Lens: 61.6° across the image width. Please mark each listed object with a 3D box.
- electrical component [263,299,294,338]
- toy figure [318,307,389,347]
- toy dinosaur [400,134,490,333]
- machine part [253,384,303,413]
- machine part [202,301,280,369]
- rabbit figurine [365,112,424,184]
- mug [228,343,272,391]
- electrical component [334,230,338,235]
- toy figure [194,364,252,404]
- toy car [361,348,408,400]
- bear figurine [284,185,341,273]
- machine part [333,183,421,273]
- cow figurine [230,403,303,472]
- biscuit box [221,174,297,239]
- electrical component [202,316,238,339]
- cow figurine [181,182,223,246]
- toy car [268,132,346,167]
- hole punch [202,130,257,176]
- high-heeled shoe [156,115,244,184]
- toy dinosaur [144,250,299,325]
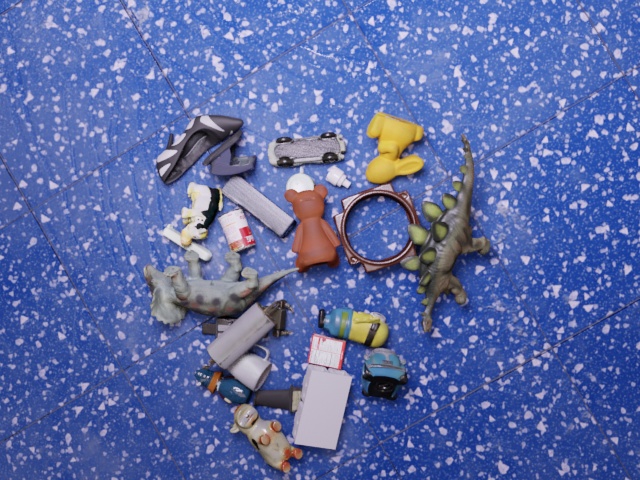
[{"bbox_3d":[-0.110,0.204,1.388,0.078,0.045,0.102,0,87,32],"label":"electrical component"},{"bbox_3d":[0.084,0.217,1.355,0.180,0.082,0.089,7,102,-1],"label":"toy figure"},{"bbox_3d":[0.306,-0.005,1.279,0.198,0.105,0.471,14,93,-35],"label":"toy dinosaur"},{"bbox_3d":[-0.105,0.410,1.390,0.139,0.039,0.084,-1,98,2],"label":"machine part"},{"bbox_3d":[-0.194,0.237,1.330,0.243,0.079,0.079,-43,87,-3],"label":"machine part"},{"bbox_3d":[0.179,-0.218,1.347,0.162,0.122,0.173,20,105,-5],"label":"rabbit figurine"},{"bbox_3d":[-0.184,0.314,1.374,0.107,0.081,0.109,26,96,12],"label":"mug"},{"bbox_3d":[-0.003,-0.004,1.389,0.094,0.021,0.063,-37,87,4],"label":"electrical component"},{"bbox_3d":[-0.252,0.376,1.389,0.155,0.064,0.057,21,129,8],"label":"toy figure"},{"bbox_3d":[0.158,0.324,1.333,0.109,0.161,0.103,7,49,3],"label":"toy car"},{"bbox_3d":[-0.022,-0.029,1.330,0.120,0.132,0.196,-12,75,-4],"label":"bear figurine"},{"bbox_3d":[0.146,-0.030,1.348,0.201,0.087,0.201,-19,90,3],"label":"machine part"},{"bbox_3d":[-0.147,0.491,1.360,0.194,0.127,0.085,54,52,-13],"label":"cow figurine"},{"bbox_3d":[-0.155,-0.086,1.381,0.203,0.059,0.063,39,91,4],"label":"biscuit box"},{"bbox_3d":[-0.251,0.233,1.395,0.119,0.048,0.074,7,90,2],"label":"electrical component"},{"bbox_3d":[-0.304,-0.060,1.376,0.098,0.068,0.167,9,76,-9],"label":"cow figurine"},{"bbox_3d":[-0.033,-0.229,1.376,0.202,0.056,0.073,-5,83,3],"label":"toy car"},{"bbox_3d":[-0.224,-0.204,1.357,0.116,0.142,0.092,-32,112,12],"label":"hole punch"},{"bbox_3d":[-0.309,-0.229,1.370,0.249,0.086,0.145,-9,69,21],"label":"high-heeled shoe"},{"bbox_3d":[-0.262,0.132,1.347,0.405,0.131,0.192,7,126,0],"label":"toy dinosaur"}]
